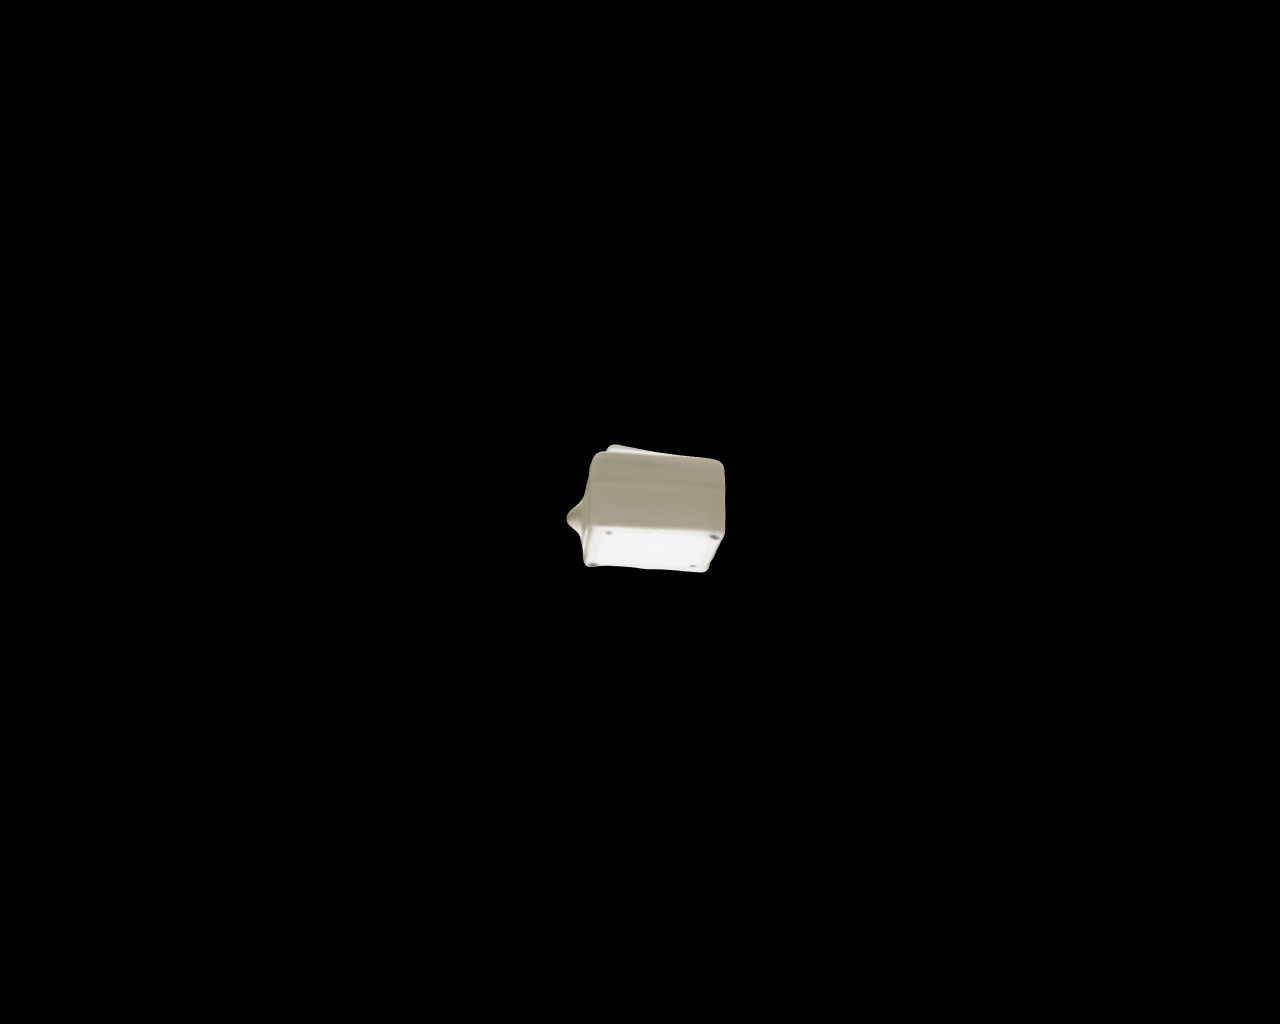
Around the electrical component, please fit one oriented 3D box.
[{"bbox_3d":[0.001,-0.003,0.650,0.096,0.061,0.061,4,-28,-7],"label":"electrical component"}]
